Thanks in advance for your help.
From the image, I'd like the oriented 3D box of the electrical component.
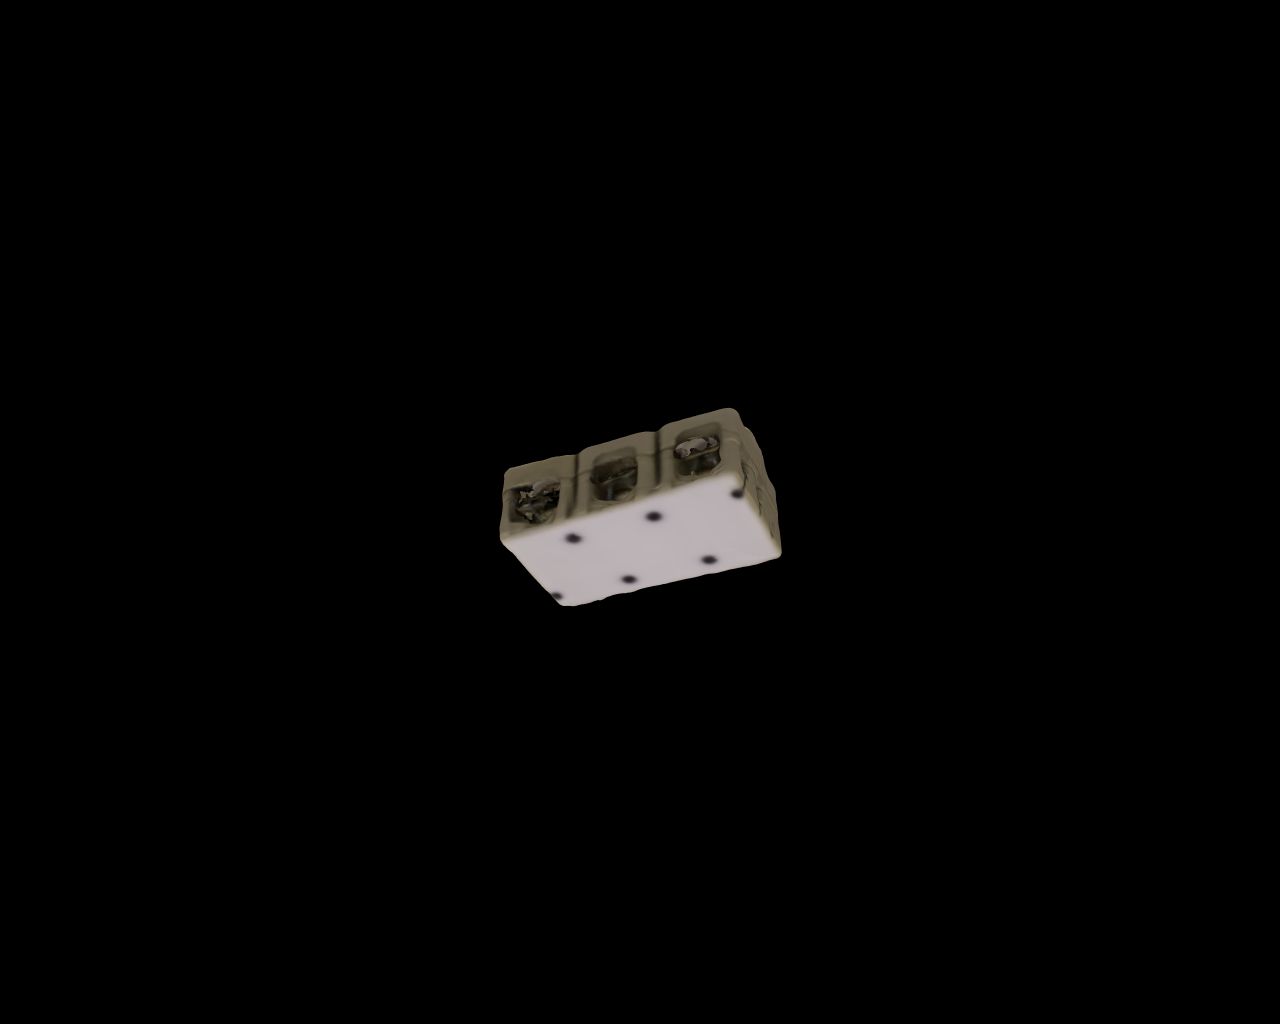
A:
[{"bbox_3d":[0.001,-0.003,0.650,0.150,0.062,0.089,-14,-40,17],"label":"electrical component"}]
